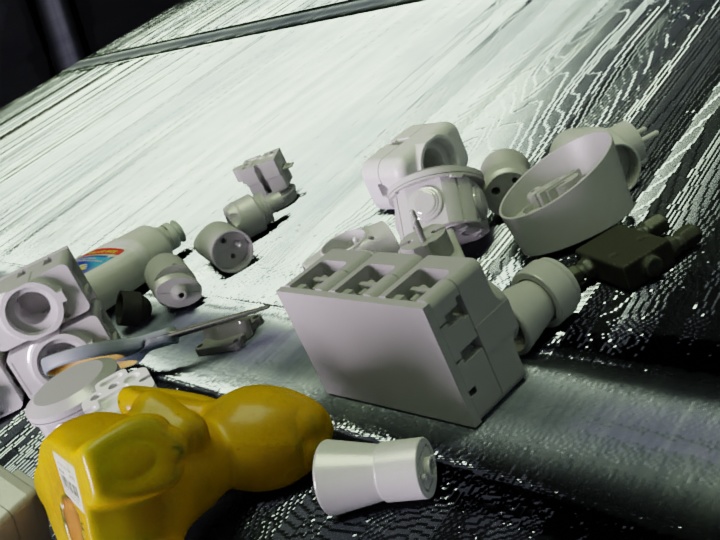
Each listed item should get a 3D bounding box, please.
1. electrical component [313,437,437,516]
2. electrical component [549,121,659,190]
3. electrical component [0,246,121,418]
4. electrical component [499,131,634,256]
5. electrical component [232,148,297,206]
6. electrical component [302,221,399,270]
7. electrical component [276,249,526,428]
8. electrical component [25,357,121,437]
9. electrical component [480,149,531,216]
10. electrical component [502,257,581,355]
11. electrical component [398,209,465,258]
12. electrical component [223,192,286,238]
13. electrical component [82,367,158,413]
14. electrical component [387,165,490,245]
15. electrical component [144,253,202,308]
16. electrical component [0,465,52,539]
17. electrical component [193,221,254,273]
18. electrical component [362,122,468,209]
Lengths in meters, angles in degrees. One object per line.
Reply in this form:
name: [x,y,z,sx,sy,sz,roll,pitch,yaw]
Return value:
electrical component: [0.011,0.116,0.616,0.065,0.044,0.044,-10,26,22]
electrical component: [0.207,-0.097,0.884,0.079,0.043,0.077,-28,22,-8]
electrical component: [-0.326,0.072,0.977,0.186,0.105,0.060,-26,21,-3]
electrical component: [0.154,-0.054,0.808,0.099,0.064,0.099,-26,10,5]
electrical component: [-0.100,-0.097,1.187,0.066,0.055,0.048,-18,23,16]
electrical component: [0.000,0.000,0.880,0.077,0.044,0.079,-29,22,-8]
electrical component: [0.027,0.038,0.707,0.062,0.089,0.150,-39,26,-30]
electrical component: [-0.220,0.110,0.855,0.080,0.051,0.080,-22,22,9]
electrical component: [0.125,-0.074,0.915,0.045,0.045,0.055,-20,23,13]
electrical component: [0.113,0.023,0.711,0.055,0.045,0.045,-36,25,-26]
electrical component: [0.053,-0.009,0.805,0.047,0.075,0.083,-23,22,5]
electrical component: [-0.109,-0.061,1.133,0.062,0.043,0.043,-29,22,-13]
electrical component: [-0.163,0.113,0.782,0.058,0.057,0.078,-30,23,-12]
electrical component: [0.065,-0.050,0.876,0.080,0.051,0.080,-9,-16,-3]
electrical component: [-0.180,0.014,1.039,0.043,0.043,0.081,-30,23,-11]
electrical component: [-0.236,0.170,0.691,0.062,0.096,0.061,26,47,25]
electrical component: [-0.141,-0.027,1.089,0.043,0.043,0.081,-31,23,-15]
electrical component: [0.057,-0.101,1.034,0.059,0.053,0.095,2,34,48]
